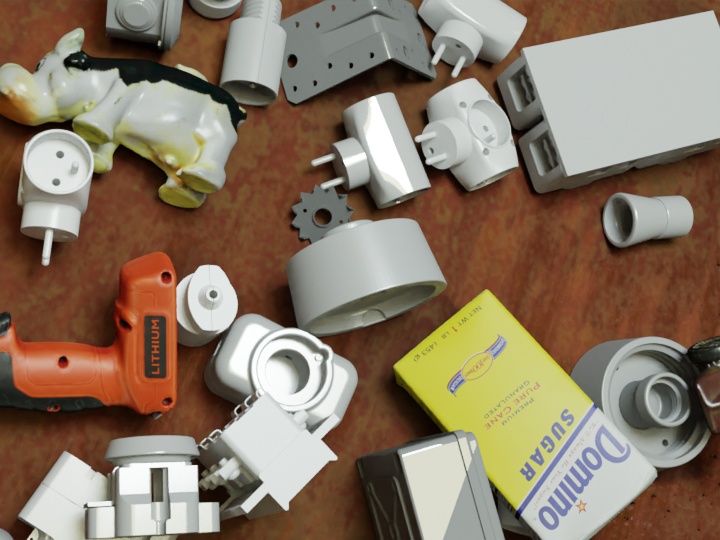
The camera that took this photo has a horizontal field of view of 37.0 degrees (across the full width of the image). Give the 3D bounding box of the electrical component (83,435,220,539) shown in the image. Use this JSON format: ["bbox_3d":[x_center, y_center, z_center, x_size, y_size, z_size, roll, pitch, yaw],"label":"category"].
[{"bbox_3d":[-0.126,0.131,0.650,0.078,0.058,0.057,2,74,-21],"label":"electrical component"}]

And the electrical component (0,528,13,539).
[{"bbox_3d":[-0.260,0.167,0.650,0.095,0.059,0.053,29,70,-9],"label":"electrical component"}]

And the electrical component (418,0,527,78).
[{"bbox_3d":[0.082,-0.189,0.858,0.077,0.043,0.079,31,70,-9],"label":"electrical component"}]

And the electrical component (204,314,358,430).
[{"bbox_3d":[-0.054,0.073,0.741,0.095,0.059,0.053,28,70,-10],"label":"electrical component"}]

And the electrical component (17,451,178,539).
[{"bbox_3d":[-0.169,0.165,0.685,0.089,0.050,0.055,35,68,-7],"label":"electrical component"}]

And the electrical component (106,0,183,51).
[{"bbox_3d":[-0.151,-0.199,0.765,0.051,0.080,0.080,7,75,-11],"label":"electrical component"}]

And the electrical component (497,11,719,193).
[{"bbox_3d":[0.216,-0.136,0.879,0.186,0.060,0.105,-15,82,-21],"label":"electrical component"}]

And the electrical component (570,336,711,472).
[{"bbox_3d":[0.219,0.102,0.822,0.108,0.060,0.108,4,76,-17],"label":"electrical component"}]

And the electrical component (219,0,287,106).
[{"bbox_3d":[-0.077,-0.168,0.800,0.043,0.043,0.081,11,74,-15],"label":"electrical component"}]

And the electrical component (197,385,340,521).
[{"bbox_3d":[-0.066,0.120,0.692,0.063,0.121,0.079,47,68,0],"label":"electrical component"}]

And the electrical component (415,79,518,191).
[{"bbox_3d":[0.075,-0.100,0.827,0.079,0.044,0.077,-22,84,-39],"label":"electrical component"}]

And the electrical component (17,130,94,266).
[{"bbox_3d":[-0.203,-0.043,0.710,0.044,0.077,0.079,8,75,-16],"label":"electrical component"}]

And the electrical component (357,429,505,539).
[{"bbox_3d":[0.048,0.169,0.725,0.056,0.109,0.108,-12,81,-18],"label":"electrical component"}]

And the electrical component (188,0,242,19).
[{"bbox_3d":[-0.104,-0.217,0.797,0.045,0.055,0.045,4,76,-17],"label":"electrical component"}]

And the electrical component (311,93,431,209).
[{"bbox_3d":[0.003,-0.083,0.806,0.079,0.043,0.077,-21,87,-13],"label":"electrical component"}]

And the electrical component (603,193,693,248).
[{"bbox_3d":[0.237,-0.042,0.875,0.065,0.044,0.044,-4,78,-24],"label":"electrical component"}]

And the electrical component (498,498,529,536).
[{"bbox_3d":[0.147,0.160,0.793,0.079,0.044,0.077,19,72,-13],"label":"electrical component"}]

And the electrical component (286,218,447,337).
[{"bbox_3d":[0.000,0.000,0.753,0.108,0.108,0.060,-14,76,-21],"label":"electrical component"}]

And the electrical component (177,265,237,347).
[{"bbox_3d":[-0.106,0.024,0.724,0.043,0.081,0.043,4,76,-17],"label":"electrical component"}]
